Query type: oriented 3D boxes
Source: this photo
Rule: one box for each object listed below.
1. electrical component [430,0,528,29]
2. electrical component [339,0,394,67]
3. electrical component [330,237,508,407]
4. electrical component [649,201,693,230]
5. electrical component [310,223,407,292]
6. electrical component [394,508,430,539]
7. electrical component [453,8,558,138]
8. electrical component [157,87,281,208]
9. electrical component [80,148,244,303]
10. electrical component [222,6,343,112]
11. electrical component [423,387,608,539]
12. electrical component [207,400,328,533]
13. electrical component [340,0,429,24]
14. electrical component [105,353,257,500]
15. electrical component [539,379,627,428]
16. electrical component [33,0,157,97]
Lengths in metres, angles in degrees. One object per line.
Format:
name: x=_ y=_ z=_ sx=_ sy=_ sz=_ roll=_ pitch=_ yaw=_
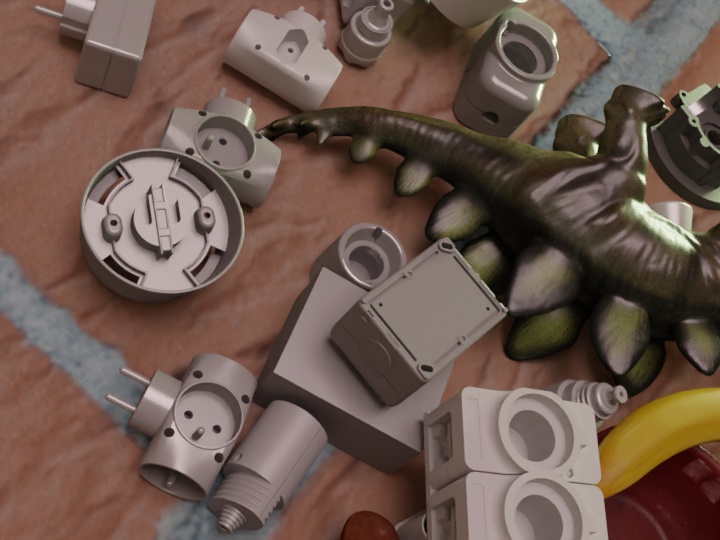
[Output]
electrical component: x=0.078 y=-0.240 z=0.838 sx=0.108 sy=0.060 sz=0.108 roll=31 pitch=45 yaw=-37
electrical component: x=0.009 y=-0.183 z=0.818 sx=0.035 sy=0.061 sz=0.035 roll=10 pitch=61 yaw=-20
electrical component: x=0.038 y=0.030 z=0.659 sx=0.096 sy=0.061 sz=0.061 roll=-36 pitch=83 yaw=-34
electrical component: x=0.246 y=-0.016 z=0.858 sx=0.044 sy=0.044 sz=0.065 roll=8 pitch=67 yaw=-21
electrical component: x=0.000 y=0.000 z=0.729 sx=0.055 sy=0.047 sz=0.055 roll=11 pitch=61 yaw=-20
electrical component: x=0.077 y=0.193 z=0.662 sx=0.078 sy=0.057 sz=0.113 roll=-21 pitch=75 yaw=-32
electrical component: x=0.119 y=-0.159 z=0.858 sx=0.054 sy=0.059 sz=0.095 roll=27 pitch=57 yaw=-10
electrical component: x=-0.093 y=-0.091 z=0.733 sx=0.077 sy=0.044 sz=0.079 roll=21 pitch=59 yaw=-15
electrical component: x=-0.126 y=-0.027 z=0.671 sx=0.099 sy=0.064 sz=0.099 roll=5 pitch=75 yaw=-20
electrical component: x=-0.050 y=-0.164 z=0.791 sx=0.077 sy=0.043 sz=0.079 roll=31 pitch=56 yaw=-8
electrical component: x=0.091 y=0.149 z=0.616 sx=0.089 sy=0.061 sz=0.150 roll=10 pitch=61 yaw=-20
electrical component: x=-0.058 y=0.122 z=0.643 sx=0.043 sy=0.043 sz=0.081 roll=38 pitch=56 yaw=-3
electrical component: x=0.025 y=-0.233 z=0.860 sx=0.076 sy=0.047 sz=0.083 roll=11 pitch=60 yaw=-35
electrical component: x=-0.111 y=0.084 z=0.637 sx=0.079 sy=0.044 sz=0.077 roll=29 pitch=57 yaw=-9
electrical component: x=0.149 y=0.094 z=0.737 sx=0.040 sy=0.078 sz=0.040 roll=17 pitch=61 yaw=-34
electrical component: x=-0.182 y=-0.173 z=0.732 sx=0.076 sy=0.047 sz=0.083 roll=16 pitch=60 yaw=-16
